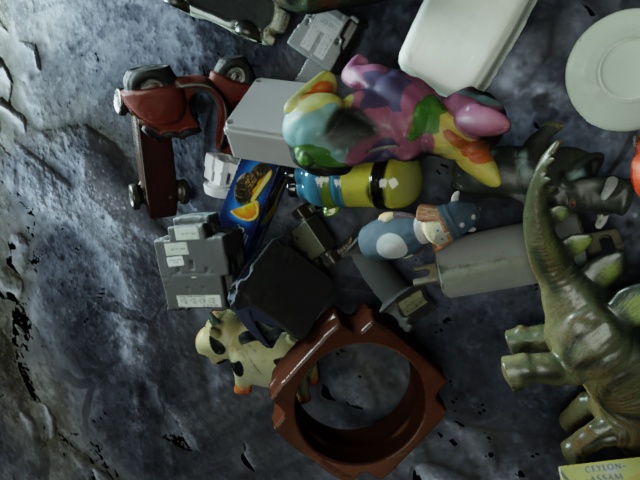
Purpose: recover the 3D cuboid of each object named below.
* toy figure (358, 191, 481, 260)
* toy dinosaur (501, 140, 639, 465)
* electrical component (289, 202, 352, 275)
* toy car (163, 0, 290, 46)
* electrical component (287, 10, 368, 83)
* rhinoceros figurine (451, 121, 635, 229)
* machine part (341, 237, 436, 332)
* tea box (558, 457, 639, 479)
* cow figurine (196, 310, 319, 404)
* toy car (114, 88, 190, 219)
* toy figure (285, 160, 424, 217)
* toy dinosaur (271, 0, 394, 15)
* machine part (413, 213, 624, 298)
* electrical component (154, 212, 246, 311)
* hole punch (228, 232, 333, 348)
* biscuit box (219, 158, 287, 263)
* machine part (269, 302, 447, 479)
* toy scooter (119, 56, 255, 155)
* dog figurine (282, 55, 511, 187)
[{"bbox_3d":[0.120,-0.010,0.654,0.155,0.064,0.058,-16,55,38],"label":"toy figure"},{"bbox_3d":[0.308,0.113,0.598,0.199,0.105,0.470,-29,111,26],"label":"toy dinosaur"},{"bbox_3d":[-0.003,-0.003,0.757,0.102,0.045,0.078,52,142,5],"label":"electrical component"},{"bbox_3d":[-0.130,-0.324,0.721,0.202,0.056,0.073,26,103,12],"label":"toy car"},{"bbox_3d":[-0.001,-0.247,0.695,0.075,0.048,0.119,40,111,8],"label":"electrical component"},{"bbox_3d":[0.245,-0.071,0.602,0.191,0.112,0.073,13,148,23],"label":"rhinoceros figurine"},{"bbox_3d":[0.092,0.053,0.722,0.139,0.084,0.039,50,141,13],"label":"machine part"},{"bbox_3d":[0.352,0.313,0.633,0.098,0.068,0.169,-17,139,22],"label":"tea box"},{"bbox_3d":[-0.100,0.163,0.808,0.195,0.085,0.127,5,107,19],"label":"cow figurine"},{"bbox_3d":[-0.246,-0.133,0.794,0.053,0.089,0.202,17,115,56],"label":"toy car"},{"bbox_3d":[0.043,-0.075,0.695,0.180,0.089,0.082,-1,140,16],"label":"toy figure"},{"bbox_3d":[-0.036,-0.335,0.597,0.405,0.131,0.192,51,146,11],"label":"toy dinosaur"},{"bbox_3d":[0.231,0.020,0.655,0.243,0.079,0.079,-14,97,23],"label":"machine part"},{"bbox_3d":[-0.164,0.030,0.749,0.115,0.058,0.134,-2,103,18],"label":"electrical component"},{"bbox_3d":[-0.062,0.074,0.738,0.115,0.142,0.092,42,145,-10],"label":"hole punch"},{"bbox_3d":[-0.105,-0.037,0.775,0.063,0.059,0.202,28,111,11],"label":"biscuit box"},{"bbox_3d":[0.049,0.201,0.723,0.201,0.087,0.201,39,97,-13],"label":"machine part"},{"bbox_3d":[-0.175,-0.177,0.746,0.184,0.075,0.135,-10,118,-11],"label":"toy scooter"},{"bbox_3d":[0.091,-0.116,0.584,0.219,0.191,0.108,29,144,34],"label":"dog figurine"}]
